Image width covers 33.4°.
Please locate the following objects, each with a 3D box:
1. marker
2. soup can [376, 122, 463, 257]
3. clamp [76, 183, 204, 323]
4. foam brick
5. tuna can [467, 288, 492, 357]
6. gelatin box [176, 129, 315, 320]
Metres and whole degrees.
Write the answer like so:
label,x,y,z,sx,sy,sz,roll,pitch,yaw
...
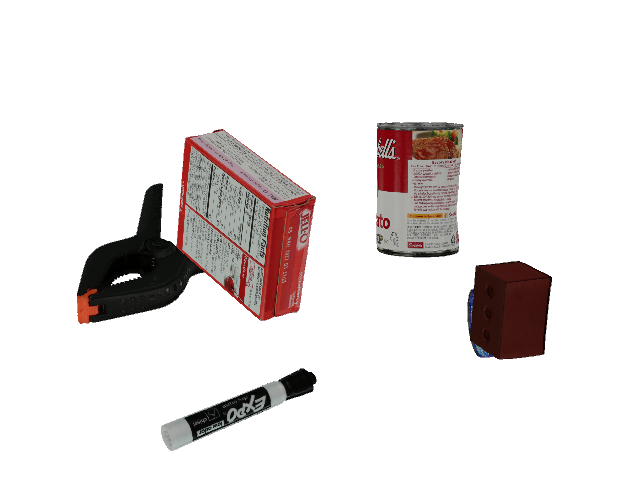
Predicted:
label,x,y,z,sx,sy,sz,roll,pitch,yaw
marker,-0.055,0.118,0.757,0.120,0.020,0.020,-19,9,-28
soup can,0.078,-0.042,0.847,0.068,0.102,0.068,0,9,0
clamp,-0.154,0.012,0.981,0.165,0.036,0.209,25,38,31
foam brick,0.175,0.064,0.985,0.051,0.078,0.053,-6,18,-24
tuna can,0.203,0.097,1.278,0.034,0.086,0.086,-7,-3,22
gelatin box,-0.042,-0.009,0.588,0.030,0.073,0.089,-18,39,-36
